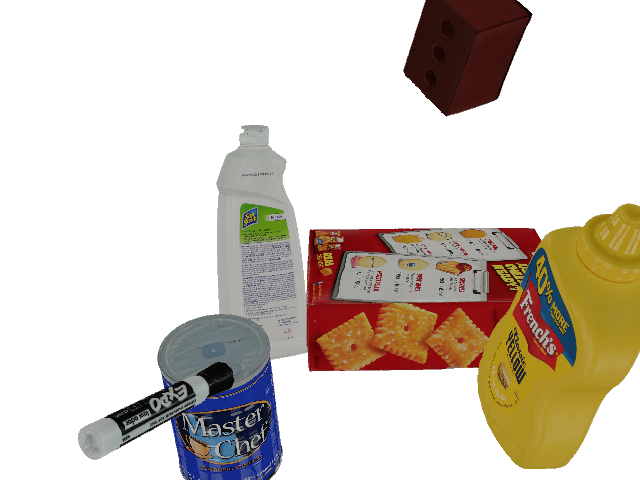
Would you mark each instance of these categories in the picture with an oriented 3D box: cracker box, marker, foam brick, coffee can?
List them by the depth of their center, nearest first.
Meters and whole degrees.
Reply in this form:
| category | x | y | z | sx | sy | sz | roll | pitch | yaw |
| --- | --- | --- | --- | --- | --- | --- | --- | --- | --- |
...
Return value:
| category | x | y | z | sx | sy | sz | roll | pitch | yaw |
| --- | --- | --- | --- | --- | --- | --- | --- | --- | --- |
| marker | -0.090 | 0.095 | 0.617 | 0.020 | 0.020 | 0.120 | 0 | 12 | 34 |
| foam brick | 0.099 | -0.134 | 0.729 | 0.051 | 0.053 | 0.078 | -23 | -32 | -29 |
| cracker box | 0.095 | 0.049 | 0.931 | 0.213 | 0.072 | 0.164 | 0 | 22 | 0 |
| coffee can | -0.092 | 0.155 | 1.006 | 0.103 | 0.140 | 0.103 | -3 | 35 | 2 |

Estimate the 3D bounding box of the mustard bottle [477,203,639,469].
| category | x | y | z | sx | sy | sz | roll | pitch | yaw |
| --- | --- | --- | --- | --- | --- | --- | --- | --- | --- |
| mustard bottle | 0.149 | 0.049 | 0.632 | 0.058 | 0.096 | 0.192 | 2 | -41 | -13 |

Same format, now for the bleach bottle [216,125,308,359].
| category | x | y | z | sx | sy | sz | roll | pitch | yaw |
| --- | --- | --- | --- | --- | --- | --- | --- | --- | --- |
| bleach bottle | -0.062 | 0.001 | 1.155 | 0.102 | 0.251 | 0.068 | -7 | 15 | -27 |
